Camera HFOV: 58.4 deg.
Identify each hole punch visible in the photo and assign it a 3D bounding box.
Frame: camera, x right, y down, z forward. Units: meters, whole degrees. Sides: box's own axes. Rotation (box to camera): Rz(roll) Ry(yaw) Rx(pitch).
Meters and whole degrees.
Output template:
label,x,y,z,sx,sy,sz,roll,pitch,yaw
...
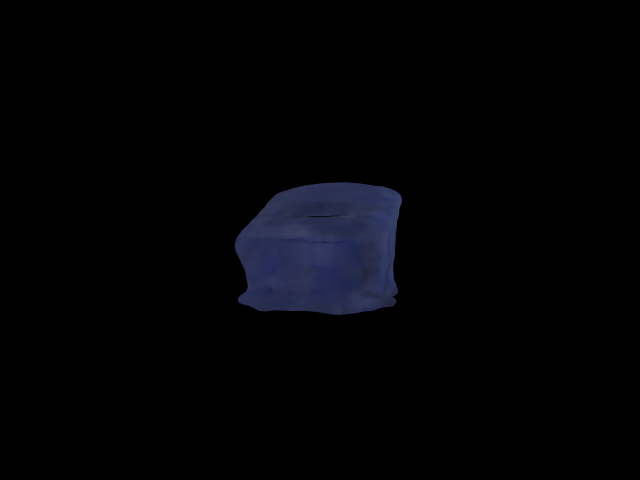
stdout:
label,x,y,z,sx,sy,sz,roll,pitch,yaw
hole punch,0.004,0.001,0.400,0.108,0.091,0.101,0,0,16
